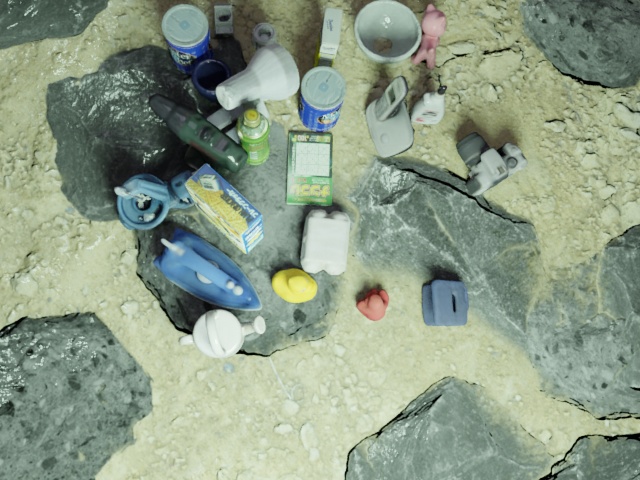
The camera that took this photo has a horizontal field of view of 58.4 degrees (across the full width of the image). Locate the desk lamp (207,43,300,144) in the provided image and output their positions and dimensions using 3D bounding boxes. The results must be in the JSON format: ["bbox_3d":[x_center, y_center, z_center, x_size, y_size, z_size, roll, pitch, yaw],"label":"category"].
[{"bbox_3d":[-0.153,-0.321,1.286,0.203,0.213,0.118,-37,84,-11],"label":"desk lamp"}]

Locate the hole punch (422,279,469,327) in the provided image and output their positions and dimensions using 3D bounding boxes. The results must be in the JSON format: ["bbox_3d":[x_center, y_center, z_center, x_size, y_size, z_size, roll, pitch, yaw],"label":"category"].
[{"bbox_3d":[0.290,0.141,1.299,0.101,0.091,0.109,-1,79,-5],"label":"hole punch"}]

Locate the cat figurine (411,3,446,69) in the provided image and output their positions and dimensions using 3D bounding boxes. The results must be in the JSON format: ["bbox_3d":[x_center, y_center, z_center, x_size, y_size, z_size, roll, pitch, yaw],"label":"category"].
[{"bbox_3d":[0.275,-0.507,1.411,0.067,0.117,0.128,11,78,-3],"label":"cat figurine"}]

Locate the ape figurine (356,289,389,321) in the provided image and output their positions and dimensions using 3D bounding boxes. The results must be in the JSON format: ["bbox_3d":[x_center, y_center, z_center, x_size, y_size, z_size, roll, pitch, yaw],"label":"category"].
[{"bbox_3d":[0.122,0.143,1.283,0.078,0.092,0.076,-6,79,-6],"label":"ape figurine"}]

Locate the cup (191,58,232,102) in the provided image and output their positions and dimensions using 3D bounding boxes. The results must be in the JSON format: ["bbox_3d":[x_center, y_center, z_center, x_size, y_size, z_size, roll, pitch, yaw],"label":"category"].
[{"bbox_3d":[-0.243,-0.355,1.345,0.092,0.095,0.118,-31,83,-10],"label":"cup"}]

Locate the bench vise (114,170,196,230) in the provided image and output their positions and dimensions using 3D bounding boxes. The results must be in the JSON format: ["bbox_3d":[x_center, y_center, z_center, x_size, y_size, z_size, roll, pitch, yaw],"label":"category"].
[{"bbox_3d":[-0.354,-0.112,1.224,0.121,0.219,0.207,44,79,4],"label":"bench vise"}]

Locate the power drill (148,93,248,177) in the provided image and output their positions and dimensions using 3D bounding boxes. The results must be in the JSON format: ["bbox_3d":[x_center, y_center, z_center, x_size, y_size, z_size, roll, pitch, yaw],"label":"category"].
[{"bbox_3d":[-0.262,-0.213,1.258,0.229,0.208,0.076,32,78,2],"label":"power drill"}]

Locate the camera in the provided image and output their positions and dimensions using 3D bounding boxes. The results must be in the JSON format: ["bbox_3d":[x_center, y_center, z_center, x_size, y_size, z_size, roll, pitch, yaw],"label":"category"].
[{"bbox_3d":[0.402,-0.199,1.371,0.143,0.100,0.137,-31,83,-10],"label":"camera"}]

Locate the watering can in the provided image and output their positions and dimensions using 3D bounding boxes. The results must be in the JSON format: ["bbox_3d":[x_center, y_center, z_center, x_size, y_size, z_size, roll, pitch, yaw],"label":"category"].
[{"bbox_3d":[-0.205,0.191,1.192,0.173,0.194,0.101,-33,83,-10],"label":"watering can"}]

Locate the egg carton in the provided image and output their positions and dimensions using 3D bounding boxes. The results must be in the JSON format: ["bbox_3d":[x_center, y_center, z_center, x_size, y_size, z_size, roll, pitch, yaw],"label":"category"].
[{"bbox_3d":[0.012,0.005,1.311,0.107,0.069,0.150,5,79,-4],"label":"egg carton"}]

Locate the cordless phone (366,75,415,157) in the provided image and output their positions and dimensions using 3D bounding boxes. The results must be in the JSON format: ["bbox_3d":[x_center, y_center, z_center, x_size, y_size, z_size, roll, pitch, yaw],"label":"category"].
[{"bbox_3d":[0.174,-0.284,1.323,0.094,0.185,0.147,-17,81,-8],"label":"cordless phone"}]

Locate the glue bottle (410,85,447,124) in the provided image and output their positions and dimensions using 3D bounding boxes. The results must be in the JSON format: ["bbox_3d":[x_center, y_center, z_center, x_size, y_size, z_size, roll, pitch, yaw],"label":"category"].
[{"bbox_3d":[0.266,-0.322,1.345,0.078,0.173,0.037,1,79,-5],"label":"glue bottle"}]

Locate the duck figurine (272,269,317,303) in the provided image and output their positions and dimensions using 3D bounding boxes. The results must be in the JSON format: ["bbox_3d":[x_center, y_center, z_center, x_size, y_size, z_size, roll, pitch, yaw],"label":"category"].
[{"bbox_3d":[-0.056,0.099,1.279,0.104,0.086,0.077,15,78,-2],"label":"duck figurine"}]

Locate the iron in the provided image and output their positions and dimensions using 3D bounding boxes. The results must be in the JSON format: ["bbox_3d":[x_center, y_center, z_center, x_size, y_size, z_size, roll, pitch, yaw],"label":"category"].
[{"bbox_3d":[-0.235,0.073,1.239,0.258,0.141,0.119,32,78,2],"label":"iron"}]

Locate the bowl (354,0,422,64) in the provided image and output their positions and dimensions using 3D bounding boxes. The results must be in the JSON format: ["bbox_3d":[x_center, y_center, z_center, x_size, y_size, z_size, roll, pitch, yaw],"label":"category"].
[{"bbox_3d":[0.162,-0.504,1.421,0.167,0.074,0.167,1,79,-5],"label":"bowl"}]
